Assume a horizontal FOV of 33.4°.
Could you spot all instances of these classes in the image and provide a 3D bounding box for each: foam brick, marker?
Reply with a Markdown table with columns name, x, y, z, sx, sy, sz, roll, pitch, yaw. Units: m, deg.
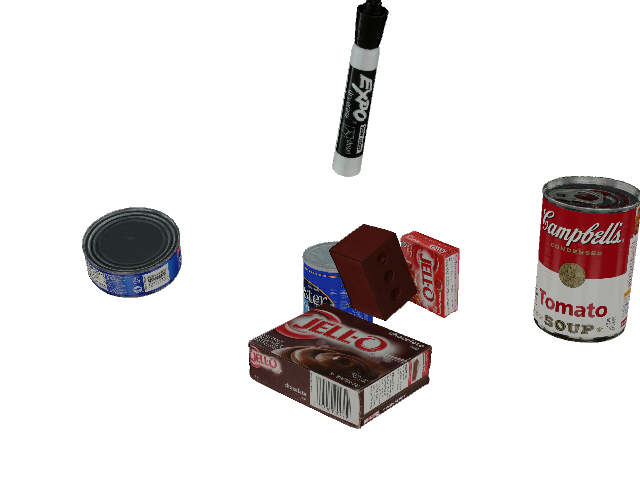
| name | x | y | z | sx | sy | sz | roll | pitch | yaw |
| --- | --- | --- | --- | --- | --- | --- | --- | --- | --- |
| foam brick | 0.054 | 0.031 | 1.085 | 0.053 | 0.078 | 0.051 | -38 | 32 | -25 |
| marker | 0.024 | -0.094 | 0.663 | 0.020 | 0.121 | 0.020 | 5 | 38 | -4 |

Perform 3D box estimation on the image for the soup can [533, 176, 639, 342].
| name | x | y | z | sx | sy | sz | roll | pitch | yaw |
| --- | --- | --- | --- | --- | --- | --- | --- | --- | --- |
| soup can | 0.188 | 0.013 | 0.758 | 0.068 | 0.102 | 0.068 | 0 | 23 | 0 |

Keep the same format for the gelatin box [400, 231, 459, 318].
| name | x | y | z | sx | sy | sz | roll | pitch | yaw |
| --- | --- | --- | --- | --- | --- | --- | --- | --- | --- |
| gelatin box | 0.133 | 0.041 | 1.308 | 0.030 | 0.089 | 0.073 | -24 | 35 | -35 |

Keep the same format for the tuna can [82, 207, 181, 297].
| name | x | y | z | sx | sy | sz | roll | pitch | yaw |
| --- | --- | --- | --- | --- | --- | --- | --- | --- | --- |
| tuna can | -0.166 | 0.011 | 0.949 | 0.086 | 0.034 | 0.086 | 0 | 43 | 0 |

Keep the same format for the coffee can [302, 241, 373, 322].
| name | x | y | z | sx | sy | sz | roll | pitch | yaw |
| --- | --- | --- | --- | --- | --- | --- | --- | --- | --- |
| coffee can | 0.026 | 0.085 | 1.519 | 0.103 | 0.140 | 0.103 | 0 | 21 | 0 |

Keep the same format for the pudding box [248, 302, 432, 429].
| name | x | y | z | sx | sy | sz | roll | pitch | yaw |
| --- | --- | --- | --- | --- | --- | --- | --- | --- | --- |
| pudding box | 0.015 | 0.093 | 0.818 | 0.114 | 0.039 | 0.089 | 22 | 32 | 36 |
